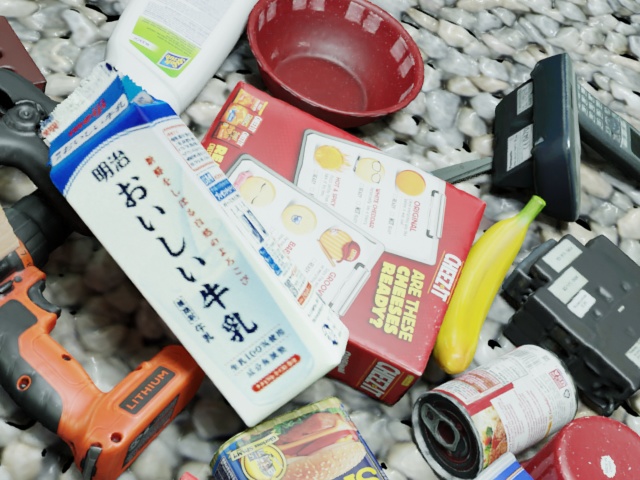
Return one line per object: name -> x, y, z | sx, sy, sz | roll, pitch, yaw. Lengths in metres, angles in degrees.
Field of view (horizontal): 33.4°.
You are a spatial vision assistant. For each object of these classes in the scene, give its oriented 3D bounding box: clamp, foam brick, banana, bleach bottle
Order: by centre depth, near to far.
clamp -> -0.197, -0.081, 0.750 | 0.171, 0.039, 0.120 | 32, 44, 2
banana -> 0.118, 0.040, 0.816 | 0.037, 0.070, 0.197 | 29, 49, 4
foam brick -> -0.251, -0.125, 0.817 | 0.052, 0.051, 0.078 | -22, 63, -34
bleach bottle -> -0.133, -0.163, 0.888 | 0.102, 0.068, 0.250 | 26, 50, 2

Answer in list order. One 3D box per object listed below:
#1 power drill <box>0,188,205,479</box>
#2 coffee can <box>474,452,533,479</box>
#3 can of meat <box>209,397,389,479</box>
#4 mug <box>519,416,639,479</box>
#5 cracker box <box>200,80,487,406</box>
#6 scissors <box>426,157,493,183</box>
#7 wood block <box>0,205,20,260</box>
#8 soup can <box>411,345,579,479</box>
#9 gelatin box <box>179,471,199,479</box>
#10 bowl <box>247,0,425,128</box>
power drill -> -0.169, 0.056, 0.701 | 0.188, 0.057, 0.184 | 34, 50, 10
coffee can -> 0.128, 0.217, 0.655 | 0.102, 0.103, 0.140 | -30, 68, -37
can of meat -> -0.009, 0.157, 0.682 | 0.101, 0.057, 0.084 | -15, 57, -31
mug -> 0.190, 0.170, 0.731 | 0.117, 0.082, 0.093 | -11, 58, -28
cracker box -> -0.005, 0.001, 0.789 | 0.213, 0.072, 0.164 | 26, 57, -1
scissors -> 0.086, -0.033, 0.899 | 0.201, 0.016, 0.096 | -3, 56, -23
wood block -> -0.295, 0.011, 0.618 | 0.205, 0.091, 0.090 | -37, 55, -21
soup can -> 0.124, 0.121, 0.754 | 0.102, 0.069, 0.068 | -20, 62, -33
gelatin box -> -0.064, 0.182, 0.617 | 0.073, 0.089, 0.030 | 34, 48, 7
bowl -> 0.008, -0.150, 0.936 | 0.162, 0.055, 0.162 | 11, 50, -13
